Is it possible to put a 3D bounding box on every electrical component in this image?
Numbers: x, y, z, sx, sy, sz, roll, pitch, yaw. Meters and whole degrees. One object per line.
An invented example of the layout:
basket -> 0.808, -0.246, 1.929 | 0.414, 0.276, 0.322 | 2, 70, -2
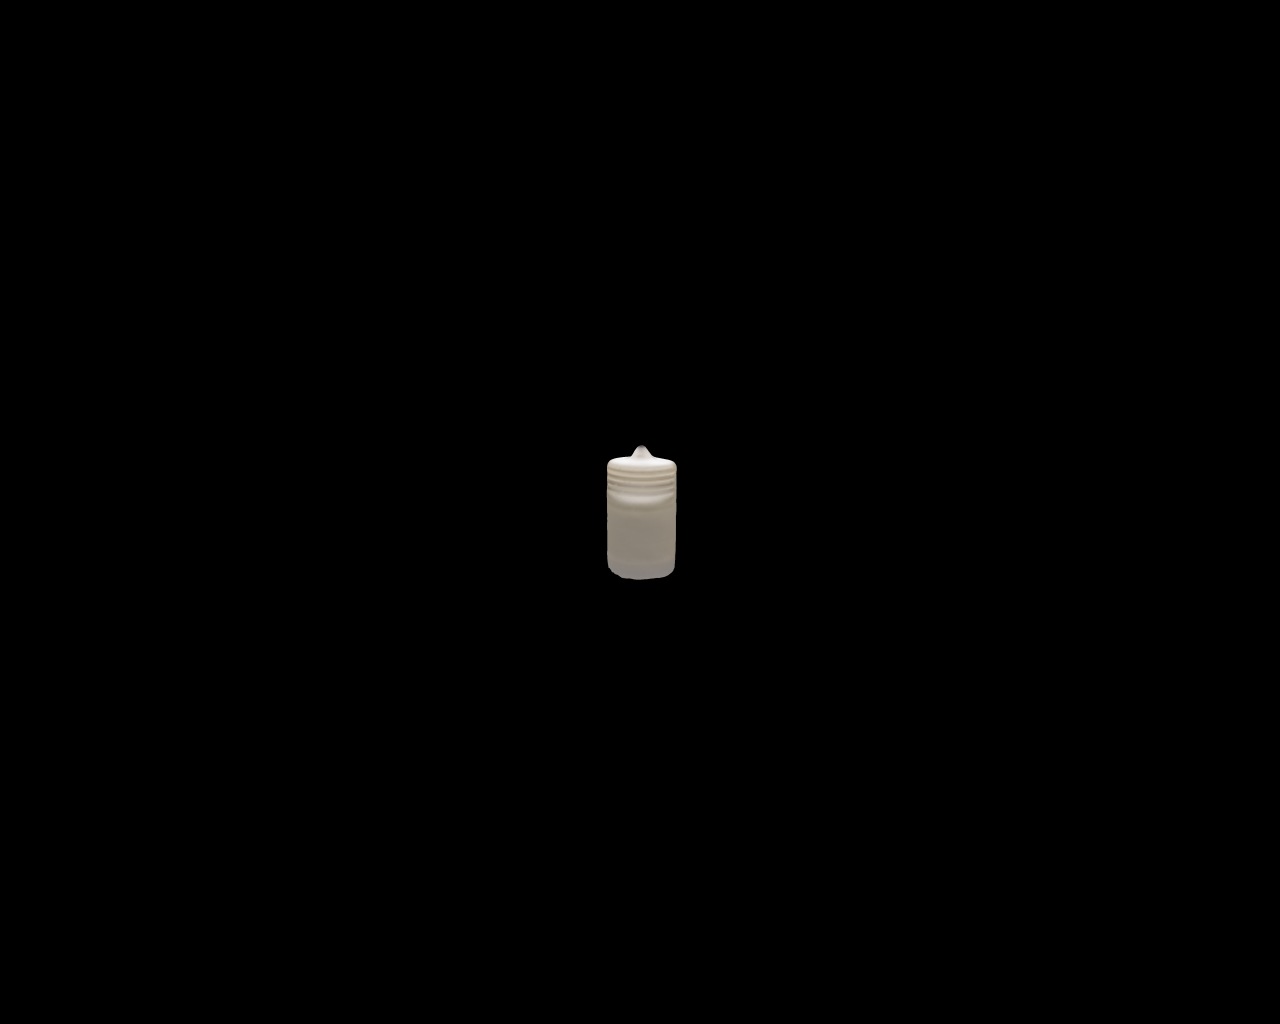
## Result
electrical component -> 0.001, -0.003, 0.650 | 0.043, 0.080, 0.043 | 0, 18, 0
